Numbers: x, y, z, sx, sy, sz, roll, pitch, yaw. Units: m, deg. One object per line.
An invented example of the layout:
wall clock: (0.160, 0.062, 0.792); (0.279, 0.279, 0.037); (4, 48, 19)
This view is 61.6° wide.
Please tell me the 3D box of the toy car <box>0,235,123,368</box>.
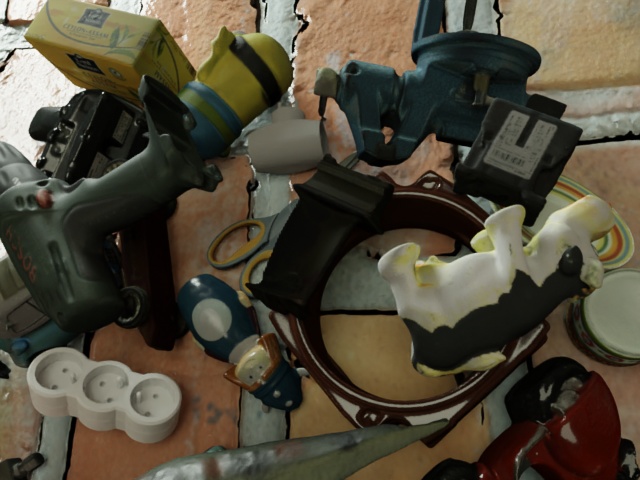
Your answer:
toy car: (-0.282, 0.053, 0.548); (0.162, 0.102, 0.109); (-34, 68, 3)

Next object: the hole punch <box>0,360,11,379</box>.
hole punch: (-0.403, 0.098, 0.550); (0.092, 0.142, 0.116); (-26, 56, 6)

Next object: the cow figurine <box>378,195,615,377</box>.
cow figurine: (0.134, 0.031, 0.375); (0.167, 0.068, 0.098); (-20, 67, 6)

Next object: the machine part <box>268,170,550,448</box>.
machine part: (0.073, 0.054, 0.466); (0.201, 0.087, 0.202); (-41, 68, -3)

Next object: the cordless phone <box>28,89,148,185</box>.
cordless phone: (-0.299, -0.105, 0.631); (0.184, 0.088, 0.146); (9, 74, 29)

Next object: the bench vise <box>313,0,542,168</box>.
bench vise: (0.111, -0.184, 0.511); (0.224, 0.129, 0.240); (10, 91, 9)

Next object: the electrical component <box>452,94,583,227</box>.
electrical component: (0.165, -0.077, 0.429); (0.075, 0.047, 0.119); (31, 76, 20)

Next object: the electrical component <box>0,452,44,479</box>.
electrical component: (-0.308, 0.253, 0.526); (0.094, 0.021, 0.063); (-35, 67, -1)

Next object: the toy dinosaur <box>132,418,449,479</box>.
toy dinosaur: (-0.100, 0.213, 0.320); (0.192, 0.131, 0.405); (36, 53, 16)

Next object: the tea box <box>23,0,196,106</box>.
tea box: (-0.246, -0.218, 0.637); (0.170, 0.098, 0.068); (20, 76, 22)

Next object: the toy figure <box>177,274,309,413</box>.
toy figure: (-0.075, 0.099, 0.505); (0.155, 0.058, 0.064); (45, 119, 21)

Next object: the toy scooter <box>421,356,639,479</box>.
toy scooter: (0.171, 0.182, 0.391); (0.184, 0.075, 0.135); (-35, 75, -21)

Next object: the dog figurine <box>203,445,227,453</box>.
dog figurine: (-0.073, 0.284, 0.412); (0.191, 0.108, 0.219); (-42, 69, -4)

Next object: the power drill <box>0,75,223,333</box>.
power drill: (-0.203, -0.052, 0.477); (0.207, 0.086, 0.232); (-33, 68, 5)

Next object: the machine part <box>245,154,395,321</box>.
machine part: (-0.001, -0.001, 0.438); (0.084, 0.039, 0.139); (30, 79, 16)

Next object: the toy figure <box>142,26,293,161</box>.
toy figure: (-0.105, -0.148, 0.586); (0.089, 0.082, 0.180); (36, 75, 4)

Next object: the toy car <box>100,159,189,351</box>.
toy car: (-0.179, 0.013, 0.543); (0.053, 0.089, 0.202); (-15, 70, 9)
